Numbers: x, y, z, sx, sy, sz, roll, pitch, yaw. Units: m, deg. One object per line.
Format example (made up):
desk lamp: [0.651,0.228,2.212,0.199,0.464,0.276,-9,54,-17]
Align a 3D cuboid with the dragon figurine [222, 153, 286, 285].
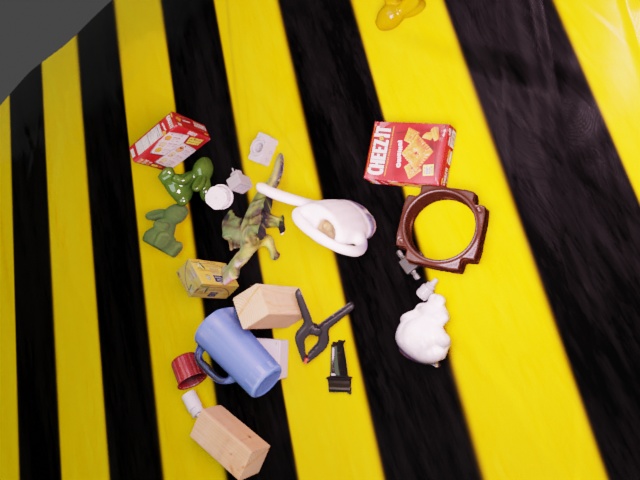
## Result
dragon figurine: [-0.222,-0.061,1.574,0.242,0.121,0.416,-3,70,37]

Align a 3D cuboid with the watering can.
watering can: [0.004,-0.069,1.373,0.352,0.225,0.102,39,119,29]

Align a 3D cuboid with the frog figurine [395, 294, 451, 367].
frog figurine: [0.258,0.211,1.234,0.139,0.122,0.157,39,113,48]
